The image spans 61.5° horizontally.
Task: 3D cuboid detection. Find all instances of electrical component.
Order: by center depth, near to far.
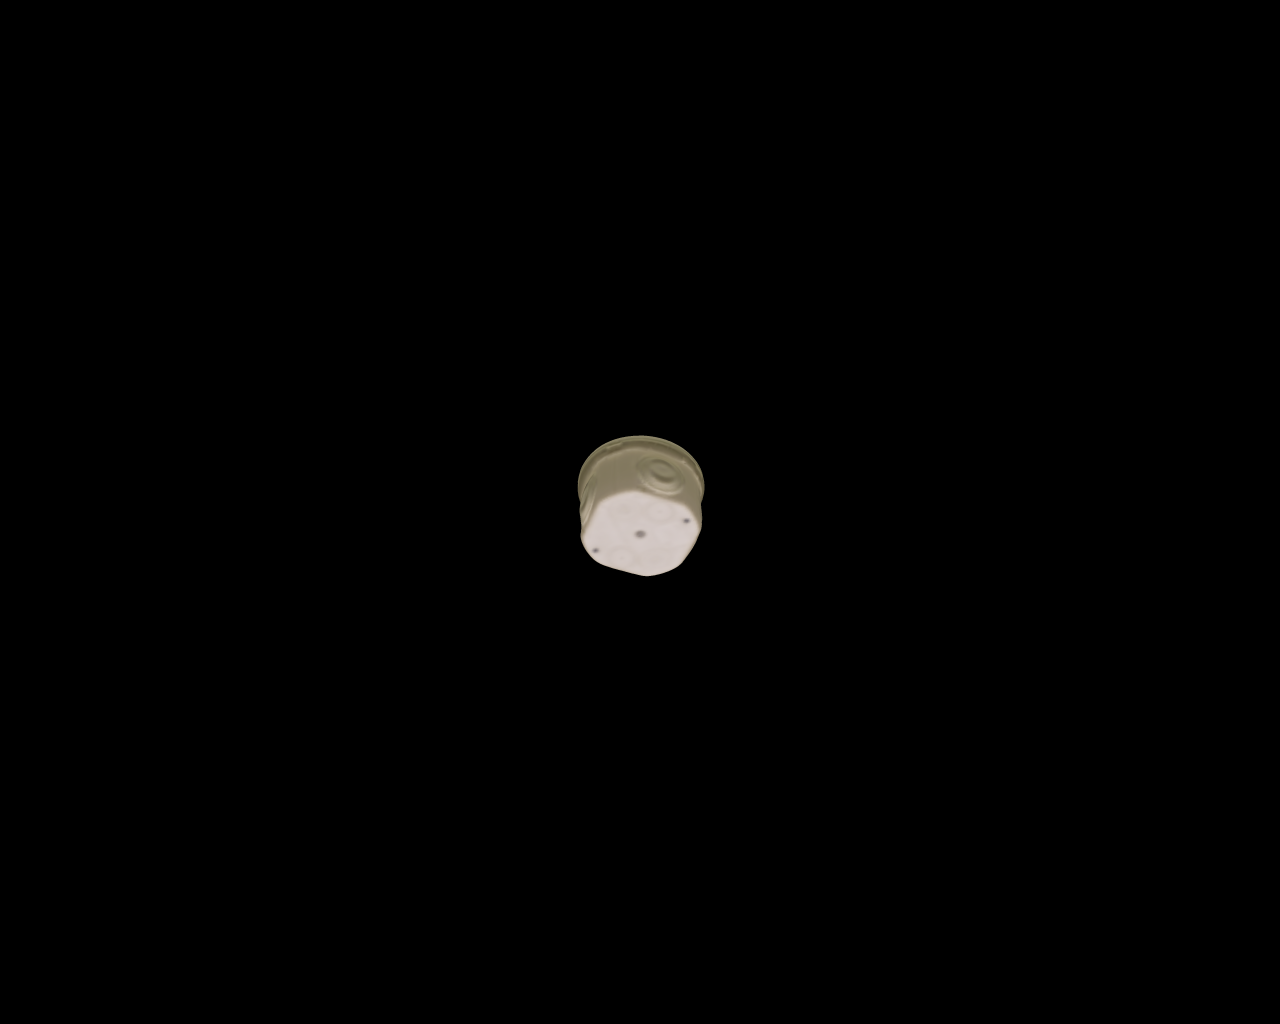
[{"bbox_3d":[0.001,-0.003,0.650,0.080,0.080,0.051,0,41,0],"label":"electrical component"}]
